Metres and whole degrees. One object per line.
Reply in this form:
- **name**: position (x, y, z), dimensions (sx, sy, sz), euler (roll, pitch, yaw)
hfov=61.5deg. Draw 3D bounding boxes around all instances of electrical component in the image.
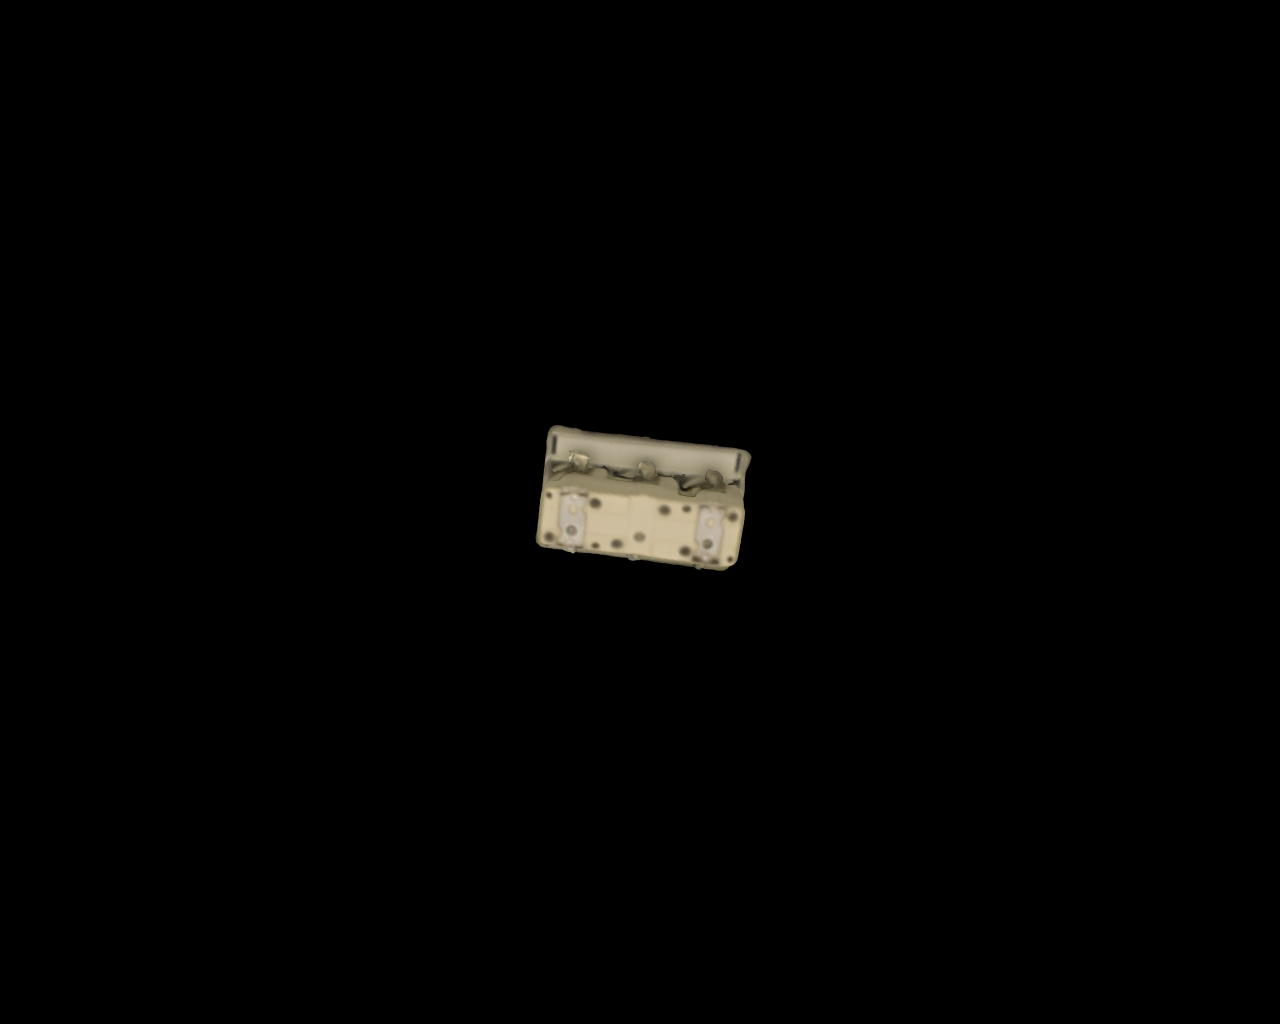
- **electrical component**: position (0.001, -0.003, 0.650), dimensions (0.121, 0.078, 0.063), euler (8, 24, -3)
